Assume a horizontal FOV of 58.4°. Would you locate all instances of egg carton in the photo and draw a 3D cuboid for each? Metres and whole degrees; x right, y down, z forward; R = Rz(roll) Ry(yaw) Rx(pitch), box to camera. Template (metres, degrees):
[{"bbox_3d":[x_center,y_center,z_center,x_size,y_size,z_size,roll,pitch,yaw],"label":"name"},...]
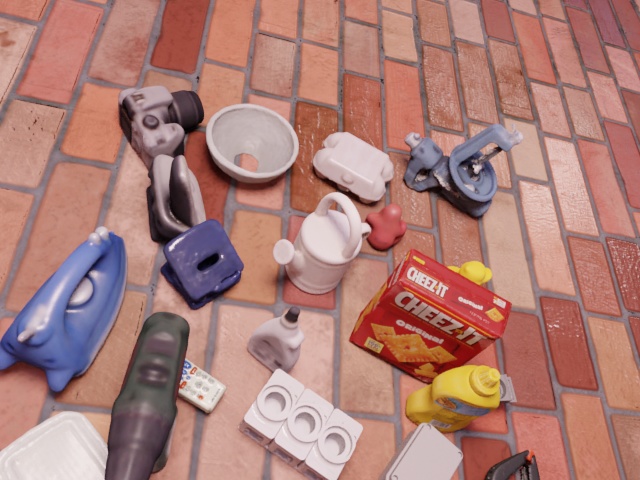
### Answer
[{"bbox_3d":[0.064,-0.138,1.091,0.150,0.069,0.107,29,54,0],"label":"egg carton"}]

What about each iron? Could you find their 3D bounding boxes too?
[{"bbox_3d":[-0.333,0.063,0.781,0.118,0.141,0.258,22,54,-5],"label":"iron"}]

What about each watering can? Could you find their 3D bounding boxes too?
[{"bbox_3d":[0.009,0.005,0.905,0.101,0.194,0.173,41,55,9],"label":"watering can"}]

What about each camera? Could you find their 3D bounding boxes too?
[{"bbox_3d":[-0.267,-0.213,1.003,0.137,0.100,0.143,-24,69,-30],"label":"camera"}]

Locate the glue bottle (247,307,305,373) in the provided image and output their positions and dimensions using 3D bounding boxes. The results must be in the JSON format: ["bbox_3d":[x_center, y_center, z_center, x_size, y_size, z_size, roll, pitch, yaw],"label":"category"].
[{"bbox_3d":[-0.054,0.136,0.813,0.078,0.173,0.037,39,55,7],"label":"glue bottle"}]

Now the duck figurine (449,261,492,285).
[{"bbox_3d":[0.255,0.069,1.018,0.105,0.086,0.077,-1,59,-19],"label":"duck figurine"}]

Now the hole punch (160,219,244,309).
[{"bbox_3d":[-0.177,0.036,0.884,0.109,0.091,0.101,-35,75,-33],"label":"hole punch"}]

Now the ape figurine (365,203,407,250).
[{"bbox_3d":[0.122,-0.031,1.030,0.078,0.092,0.076,29,54,0],"label":"ape figurine"}]

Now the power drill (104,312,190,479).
[{"bbox_3d":[-0.208,0.213,0.689,0.076,0.208,0.229,12,56,-11],"label":"power drill"}]

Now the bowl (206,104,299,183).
[{"bbox_3d":[-0.126,-0.162,1.036,0.168,0.074,0.167,9,57,-14],"label":"bowl"}]

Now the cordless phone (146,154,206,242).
[{"bbox_3d":[-0.218,-0.089,0.890,0.094,0.185,0.147,-7,62,-23],"label":"cordless phone"}]

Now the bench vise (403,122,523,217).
[{"bbox_3d":[0.263,-0.148,1.074,0.207,0.219,0.121,16,55,-9],"label":"bench vise"}]
